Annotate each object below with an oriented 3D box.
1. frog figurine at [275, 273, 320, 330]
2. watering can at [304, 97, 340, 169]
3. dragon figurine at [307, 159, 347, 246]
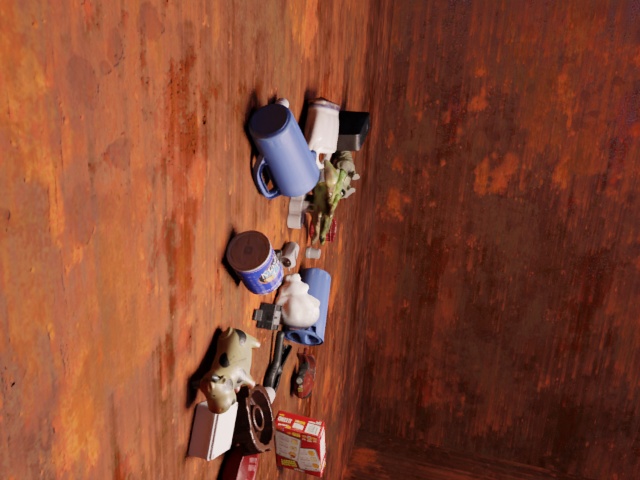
[{"bbox_3d":[-0.066,0.184,1.552,0.123,0.137,0.159,-109,-155,-83],"label":"frog figurine"},{"bbox_3d":[-0.006,-0.333,1.599,0.349,0.104,0.223,-22,117,-75],"label":"watering can"},{"bbox_3d":[0.005,-0.082,1.626,0.248,0.122,0.401,-81,-179,-56],"label":"dragon figurine"}]
